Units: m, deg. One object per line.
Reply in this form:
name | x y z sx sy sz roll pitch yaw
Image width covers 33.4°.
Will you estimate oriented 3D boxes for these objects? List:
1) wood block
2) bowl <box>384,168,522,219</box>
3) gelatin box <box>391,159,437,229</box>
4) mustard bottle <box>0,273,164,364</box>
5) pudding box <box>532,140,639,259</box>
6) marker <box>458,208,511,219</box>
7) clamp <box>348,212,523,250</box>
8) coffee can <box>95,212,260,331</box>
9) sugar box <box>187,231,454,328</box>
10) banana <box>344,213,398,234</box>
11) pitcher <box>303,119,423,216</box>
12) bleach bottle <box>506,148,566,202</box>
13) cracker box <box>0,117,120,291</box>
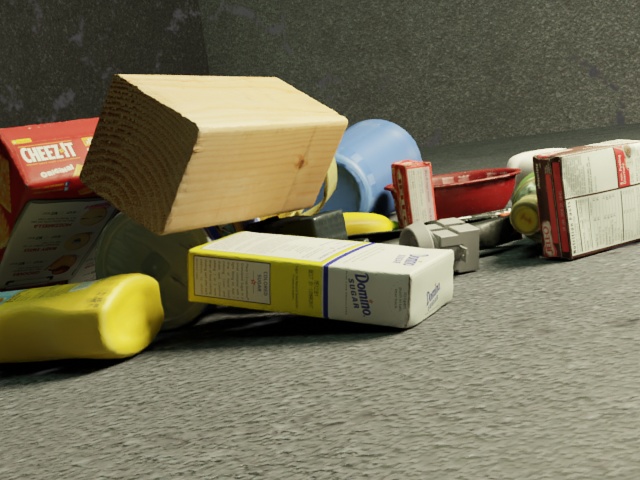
wood block | -0.078 -0.072 0.847 0.090 0.091 0.205 33 22 24
bowl | 0.158 -0.047 1.251 0.162 0.055 0.162 -8 7 1
gelatin box | 0.098 -0.038 1.108 0.030 0.089 0.073 -9 7 -6
mustard bottle | -0.221 0.063 0.796 0.192 0.058 0.096 -6 11 18
pudding box | 0.239 -0.037 0.925 0.113 0.090 0.039 -12 9 -30
marker | 0.202 -0.025 1.169 0.120 0.020 0.020 -11 7 -25
clamp | 0.104 0.000 1.012 0.171 0.039 0.120 -8 12 -20
coffee can | -0.114 0.012 0.904 0.103 0.103 0.140 -7 7 15
sugar box | 0.001 0.027 0.785 0.176 0.048 0.093 8 14 25
banana | -0.004 -0.004 1.196 0.198 0.037 0.069 -5 -17 -1
pitcher | 0.033 -0.077 1.366 0.149 0.145 0.242 -35 0 22
bleach bottle | 0.321 -0.067 1.201 0.102 0.068 0.251 -12 10 -23
cracker box | -0.230 -0.019 0.974 0.163 0.072 0.214 -13 -29 -38
